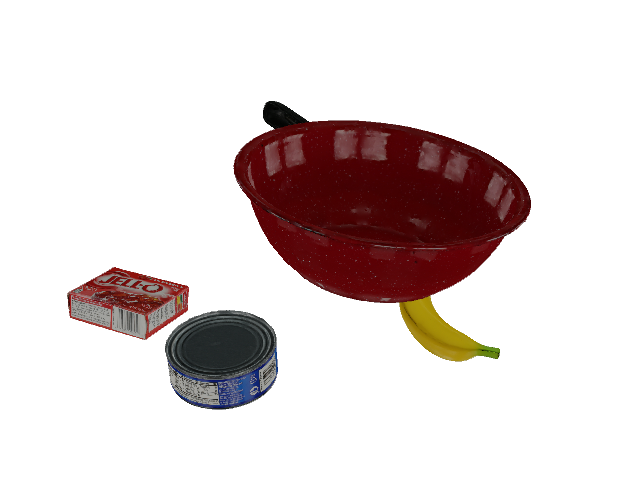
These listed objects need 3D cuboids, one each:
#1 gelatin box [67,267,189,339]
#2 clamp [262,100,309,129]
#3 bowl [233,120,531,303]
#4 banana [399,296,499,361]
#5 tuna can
[{"bbox_3d":[-0.180,0.057,1.002,0.089,0.030,0.073,13,23,23],"label":"gelatin box"},{"bbox_3d":[0.024,-0.064,1.026,0.210,0.036,0.164,23,29,1],"label":"clamp"},{"bbox_3d":[0.031,-0.012,0.589,0.162,0.055,0.162,6,27,-3],"label":"bowl"},{"bbox_3d":[0.127,0.088,1.210,0.069,0.037,0.198,6,24,-24],"label":"banana"},{"bbox_3d":[-0.076,0.092,0.826,0.086,0.034,0.086,-2,31,1],"label":"tuna can"}]
